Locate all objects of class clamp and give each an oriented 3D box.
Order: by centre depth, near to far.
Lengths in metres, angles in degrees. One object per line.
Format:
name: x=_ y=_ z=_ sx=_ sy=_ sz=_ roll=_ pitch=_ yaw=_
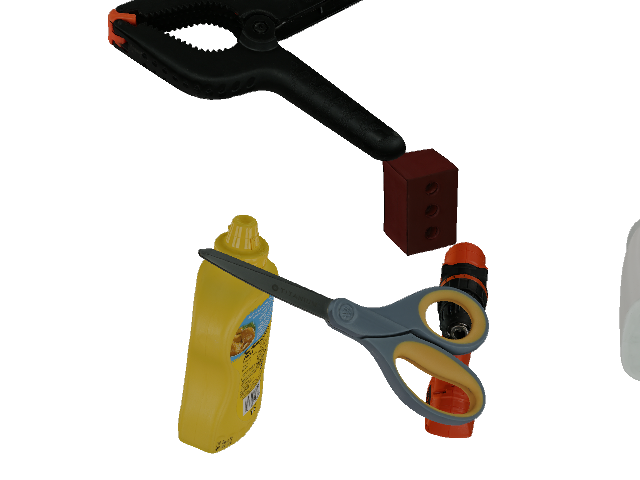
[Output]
clamp: x=-0.037 y=-0.126 z=0.724 sx=0.209 sy=0.164 sz=0.036 roll=-1 pitch=-27 yaw=-11

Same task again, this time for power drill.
power drill: x=0.148 y=0.116 z=1.149 sx=0.057 sy=0.188 sz=0.184 roll=8 pitch=25 yaw=8

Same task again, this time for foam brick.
foam brick: x=0.090 y=-0.036 z=0.964 sx=0.053 sy=0.078 sz=0.051 roll=-13 pitch=30 yaw=-17

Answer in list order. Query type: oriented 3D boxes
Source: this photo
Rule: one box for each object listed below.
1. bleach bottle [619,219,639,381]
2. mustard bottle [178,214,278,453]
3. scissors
bleach bottle: x=0.269 y=0.028 z=0.765 sx=0.103 sy=0.068 sz=0.250 roll=8 pitch=20 yaw=16
mustard bottle: x=-0.069 y=0.066 z=0.832 sx=0.058 sy=0.192 sz=0.096 roll=20 pitch=32 yaw=15
scissors: x=0.028 y=0.036 z=0.663 sx=0.201 sy=0.096 sz=0.016 roll=39 pitch=-31 yaw=-7
